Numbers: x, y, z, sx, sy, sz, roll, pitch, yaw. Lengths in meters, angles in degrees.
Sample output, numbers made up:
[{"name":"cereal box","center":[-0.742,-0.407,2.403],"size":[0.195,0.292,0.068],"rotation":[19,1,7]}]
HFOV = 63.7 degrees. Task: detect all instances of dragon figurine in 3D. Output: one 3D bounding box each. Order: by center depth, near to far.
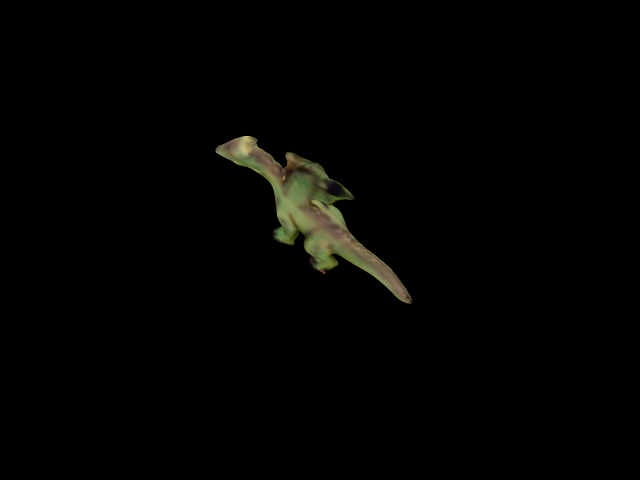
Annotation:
[{"name":"dragon figurine","center":[0.003,-0.043,0.850],"size":[0.412,0.123,0.239],"rotation":[34,-14,11]}]
